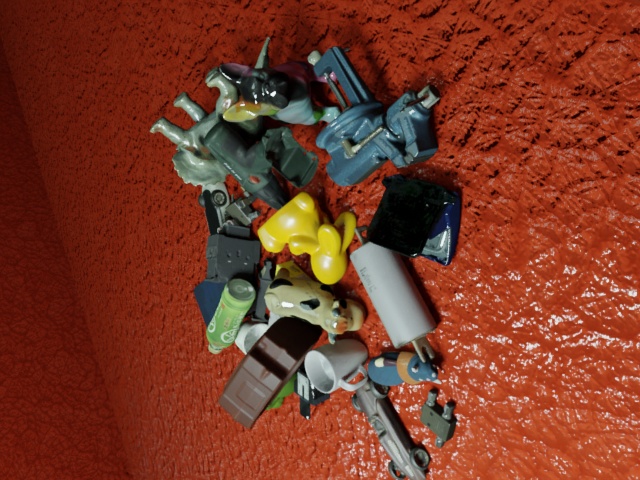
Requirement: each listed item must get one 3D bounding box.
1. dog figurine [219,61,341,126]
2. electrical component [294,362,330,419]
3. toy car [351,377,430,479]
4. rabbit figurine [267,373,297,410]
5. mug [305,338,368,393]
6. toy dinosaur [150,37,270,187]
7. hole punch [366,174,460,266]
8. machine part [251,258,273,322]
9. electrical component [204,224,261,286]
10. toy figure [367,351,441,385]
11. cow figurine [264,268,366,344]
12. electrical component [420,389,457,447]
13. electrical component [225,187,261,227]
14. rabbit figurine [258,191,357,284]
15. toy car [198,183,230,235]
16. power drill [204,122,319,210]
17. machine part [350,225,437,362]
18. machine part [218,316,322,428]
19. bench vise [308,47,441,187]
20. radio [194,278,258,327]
[{"bbox_3d":[-0.081,-0.246,0.901,0.192,0.219,0.108,16,111,48],"label":"dog figurine"},{"bbox_3d":[-0.018,0.320,1.150,0.075,0.048,0.119,14,113,50],"label":"electrical component"},{"bbox_3d":[0.123,0.345,0.976,0.089,0.053,0.202,-50,61,44],"label":"toy car"},{"bbox_3d":[-0.126,0.326,1.230,0.170,0.159,0.121,-27,70,37],"label":"rabbit figurine"},{"bbox_3d":[0.045,0.227,0.988,0.110,0.107,0.080,24,121,41],"label":"mug"},{"bbox_3d":[-0.191,-0.228,1.075,0.405,0.131,0.192,-17,130,40],"label":"toy dinosaur"},{"bbox_3d":[0.149,-0.028,0.801,0.142,0.092,0.115,24,91,49],"label":"hole punch"},{"bbox_3d":[-0.124,0.111,1.194,0.084,0.039,0.138,-161,79,-74],"label":"machine part"},{"bbox_3d":[-0.198,0.034,1.217,0.058,0.115,0.134,-7,77,52],"label":"electrical component"},{"bbox_3d":[0.140,0.213,0.897,0.154,0.064,0.058,-24,67,54],"label":"toy figure"},{"bbox_3d":[-0.009,0.121,0.998,0.195,0.127,0.085,14,112,12],"label":"cow figurine"},{"bbox_3d":[0.194,0.296,0.889,0.063,0.021,0.093,32,127,43],"label":"electrical component"},{"bbox_3d":[-0.177,-0.074,1.231,0.078,0.045,0.102,46,146,-9],"label":"electrical component"},{"bbox_3d":[-0.002,-0.003,0.992,0.162,0.122,0.173,-32,90,42],"label":"rabbit figurine"},{"bbox_3d":[-0.247,-0.046,1.320,0.074,0.056,0.201,-4,100,47],"label":"toy car"},{"bbox_3d":[-0.092,-0.134,0.994,0.231,0.086,0.207,42,163,-28],"label":"power drill"},{"bbox_3d":[0.117,0.083,0.869,0.079,0.079,0.243,-43,68,50],"label":"machine part"},{"bbox_3d":[-0.097,0.245,1.038,0.087,0.201,0.201,37,114,10],"label":"machine part"},{"bbox_3d":[0.063,-0.201,0.811,0.240,0.129,0.223,60,142,8],"label":"bench vise"},{"bbox_3d":[-0.234,0.144,1.352,0.229,0.073,0.131,-33,76,53],"label":"radio"}]
